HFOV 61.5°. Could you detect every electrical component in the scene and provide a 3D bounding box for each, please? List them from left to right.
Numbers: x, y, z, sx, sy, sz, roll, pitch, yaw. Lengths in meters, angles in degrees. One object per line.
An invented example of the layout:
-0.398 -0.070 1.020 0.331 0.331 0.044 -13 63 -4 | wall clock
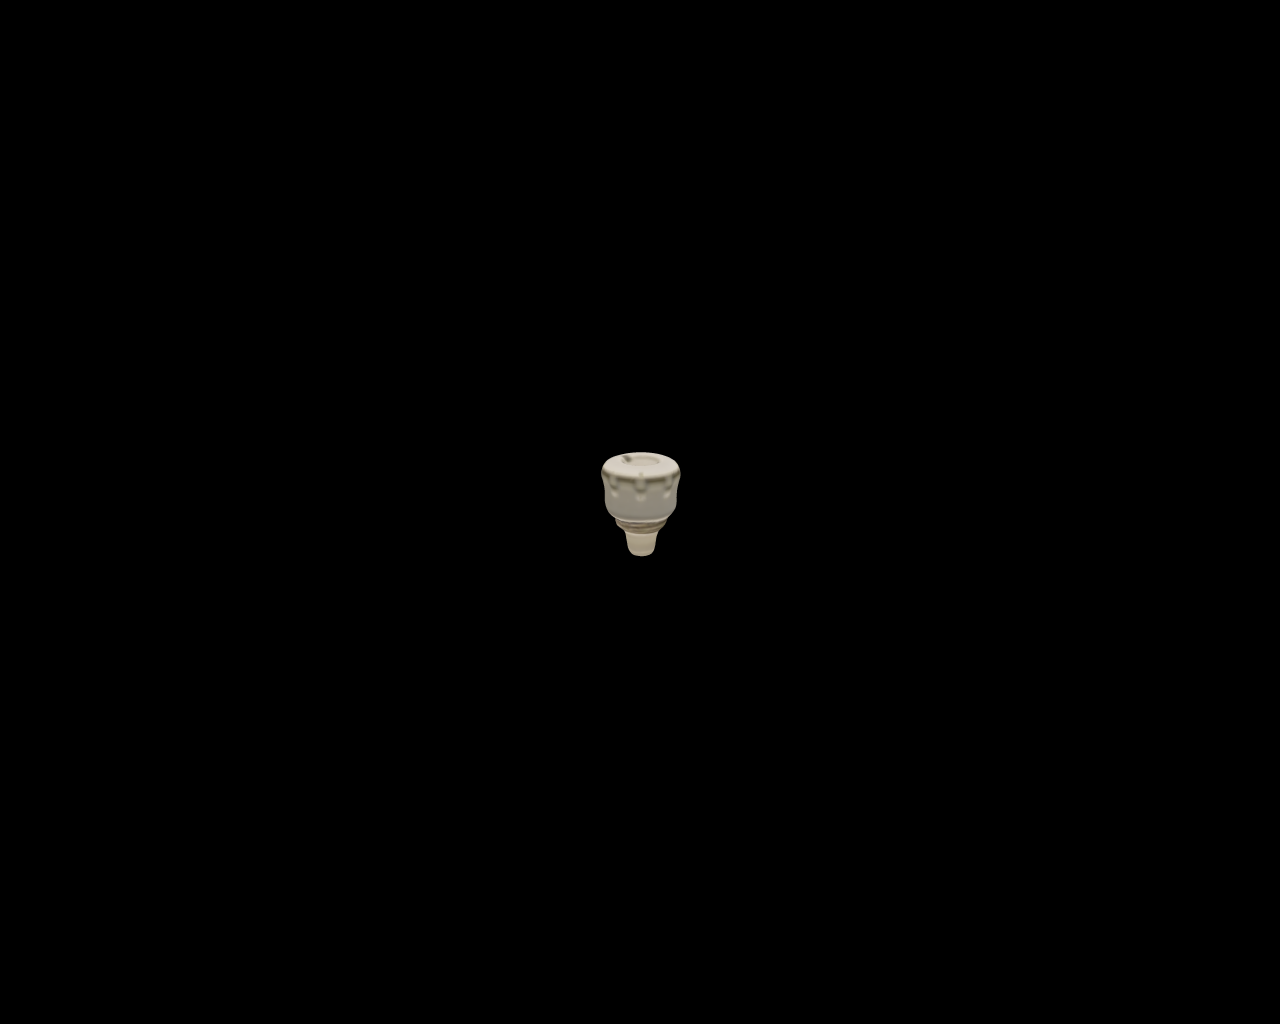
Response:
0.001 -0.003 0.650 0.048 0.062 0.048 0 19 0 | electrical component
